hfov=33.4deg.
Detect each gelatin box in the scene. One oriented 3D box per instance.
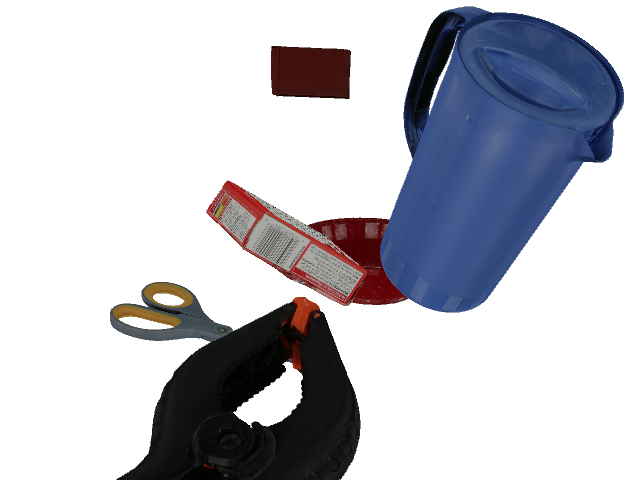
[{"bbox_3d":[-0.022,0.002,0.688,0.089,0.030,0.073,31,4,-30],"label":"gelatin box"}]

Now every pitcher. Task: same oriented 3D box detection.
[{"bbox_3d":[0.128,-0.061,0.875,0.145,0.149,0.243,17,-45,-5],"label":"pitcher"}]

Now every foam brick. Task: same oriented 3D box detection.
[{"bbox_3d":[-0.011,-0.176,1.118,0.078,0.051,0.053,1,11,-10],"label":"foam brick"}]

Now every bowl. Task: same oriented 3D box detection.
[{"bbox_3d":[0.052,0.025,1.093,0.162,0.055,0.162,1,17,-1],"label":"bowl"}]

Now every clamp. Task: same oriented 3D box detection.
[{"bbox_3d":[-0.025,0.091,0.387,0.120,0.039,0.171,24,49,17],"label":"clamp"}]

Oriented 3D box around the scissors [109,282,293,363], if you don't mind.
[{"bbox_3d":[-0.097,0.078,1.015,0.202,0.016,0.096,8,30,2],"label":"scissors"}]
